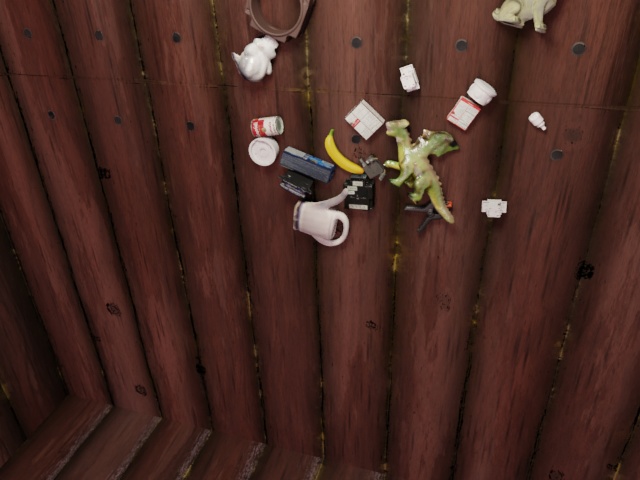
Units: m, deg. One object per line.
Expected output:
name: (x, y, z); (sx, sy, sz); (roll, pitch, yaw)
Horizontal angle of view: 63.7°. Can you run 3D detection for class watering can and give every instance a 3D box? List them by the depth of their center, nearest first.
watering can: (0.006, -0.098, 1.956); (0.225, 0.106, 0.339); (15, 142, 9)

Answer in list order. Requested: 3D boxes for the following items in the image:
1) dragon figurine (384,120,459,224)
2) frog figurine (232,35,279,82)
dragon figurine: (0.372, -0.258, 1.762); (0.409, 0.124, 0.239); (37, 116, -5)
frog figurine: (-0.203, -0.615, 1.750); (0.158, 0.125, 0.135); (-21, 144, 19)
